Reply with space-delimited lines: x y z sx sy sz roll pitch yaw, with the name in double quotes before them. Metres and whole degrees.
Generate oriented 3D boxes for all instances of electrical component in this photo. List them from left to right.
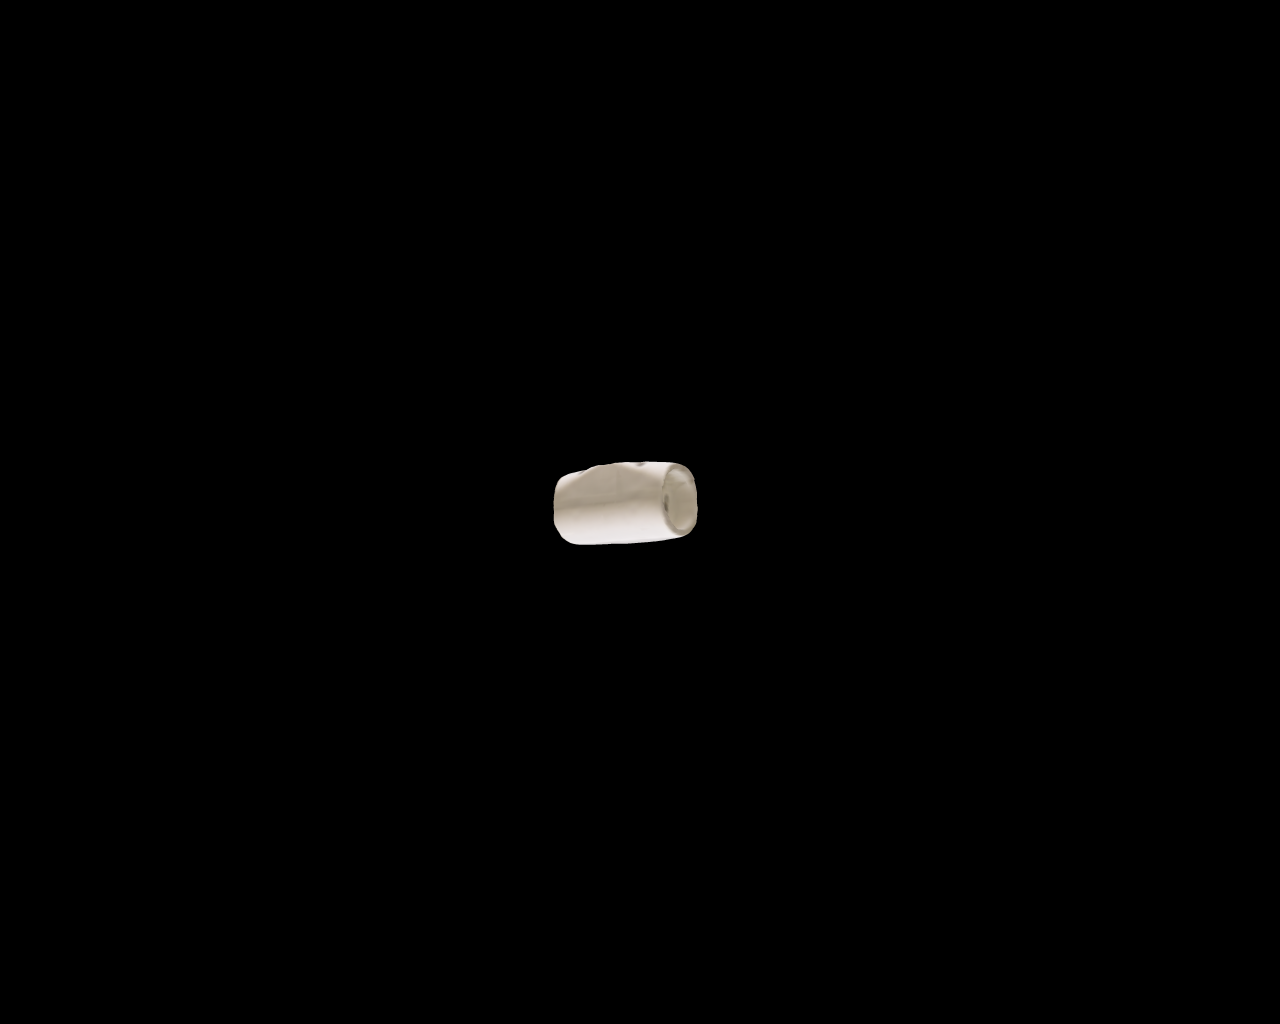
"electrical component" 0.001 -0.003 0.650 0.077 0.044 0.079 -5 -10 32
